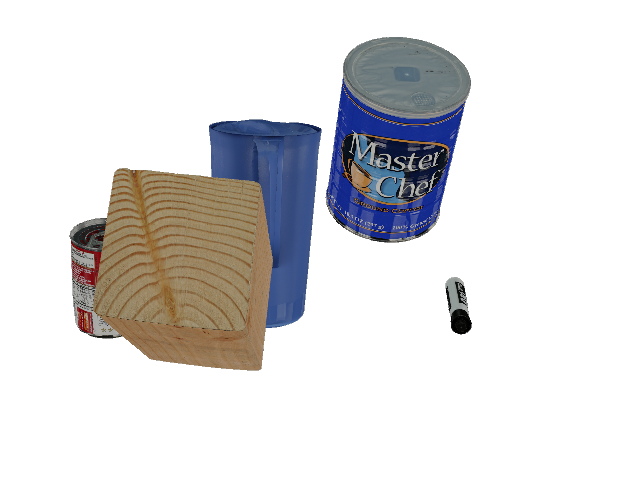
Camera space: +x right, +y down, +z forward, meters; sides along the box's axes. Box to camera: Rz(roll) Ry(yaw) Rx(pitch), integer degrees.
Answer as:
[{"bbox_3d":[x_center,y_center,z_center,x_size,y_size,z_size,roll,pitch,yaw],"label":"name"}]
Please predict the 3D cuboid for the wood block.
[{"bbox_3d":[-0.083,0.028,0.714,0.090,0.091,0.206,6,-13,1],"label":"wood block"}]

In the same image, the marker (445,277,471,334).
[{"bbox_3d":[0.130,0.061,1.011,0.020,0.020,0.121,0,16,4],"label":"marker"}]

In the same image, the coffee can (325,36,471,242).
[{"bbox_3d":[0.062,-0.083,0.894,0.102,0.140,0.103,4,44,-4],"label":"coffee can"}]

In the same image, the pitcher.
[{"bbox_3d":[-0.069,-0.020,1.276,0.145,0.243,0.148,12,17,37],"label":"pitcher"}]

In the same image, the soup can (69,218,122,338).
[{"bbox_3d":[-0.212,0.038,1.060,0.068,0.102,0.068,2,26,-1],"label":"soup can"}]
